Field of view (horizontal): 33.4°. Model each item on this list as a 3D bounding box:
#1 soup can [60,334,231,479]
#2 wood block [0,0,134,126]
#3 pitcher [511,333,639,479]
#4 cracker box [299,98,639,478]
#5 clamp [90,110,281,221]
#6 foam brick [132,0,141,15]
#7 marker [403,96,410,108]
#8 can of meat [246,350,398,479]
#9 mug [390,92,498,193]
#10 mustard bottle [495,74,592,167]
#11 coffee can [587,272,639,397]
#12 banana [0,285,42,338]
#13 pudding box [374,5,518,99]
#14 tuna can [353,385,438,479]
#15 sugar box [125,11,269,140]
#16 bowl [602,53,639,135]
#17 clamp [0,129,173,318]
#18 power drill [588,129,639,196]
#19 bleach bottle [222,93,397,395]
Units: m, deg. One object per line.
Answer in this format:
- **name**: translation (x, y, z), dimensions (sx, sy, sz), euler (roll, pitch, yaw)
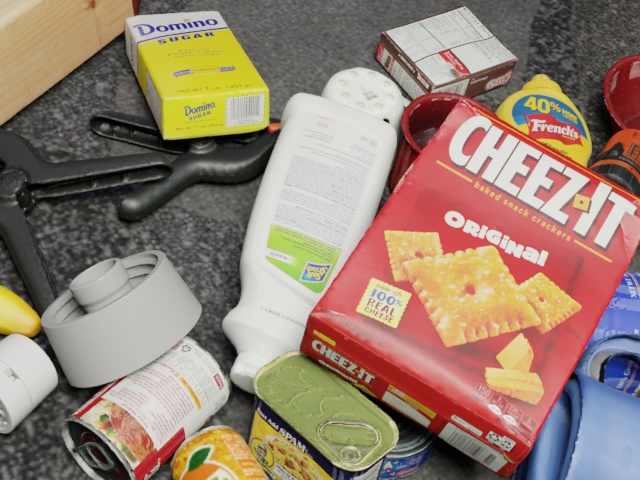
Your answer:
- **soup can**: translation (-0.118, 0.119, 0.737), dimensions (0.068, 0.069, 0.102), euler (35, 52, 17)
- **wood block**: translation (-0.266, -0.190, 0.938), dimensions (0.090, 0.091, 0.205), euler (22, 48, 23)
- **pitcher**: translation (0.261, 0.178, 0.728), dimensions (0.243, 0.149, 0.145), euler (19, 31, -1)
- **cracker box**: translation (0.111, 0.026, 0.731), dimensions (0.164, 0.072, 0.213), euler (31, 63, 9)
- **clamp**: translation (-0.114, -0.084, 0.928), dimensions (0.171, 0.039, 0.120), euler (-18, 61, -25)
- **foam brick**: translation (-0.200, -0.267, 1.052), dimensions (0.053, 0.051, 0.078), euler (6, 50, -6)
- **marker**: translation (0.102, -0.106, 1.004), dimensions (0.121, 0.020, 0.020), euler (41, 54, 21)
- **can of meat**: translation (-0.003, 0.140, 0.728), dimensions (0.102, 0.084, 0.057), euler (38, 46, 26)
- **mug**: translation (0.106, -0.060, 0.925), dimensions (0.093, 0.082, 0.117), euler (12, 49, -3)
- **mustard bottle**: translation (0.204, -0.085, 0.983), dimensions (0.096, 0.058, 0.191), euler (18, 48, -10)
- **coffee can**: translation (0.172, 0.066, 0.821), dimensions (0.140, 0.103, 0.103), euler (8, 50, -6)
- **banana**: translation (-0.306, 0.047, 0.780), dimensions (0.197, 0.037, 0.069), euler (-4, 68, -14)
- **pudding box**: translation (0.125, -0.181, 1.060), dimensions (0.113, 0.039, 0.090), euler (-22, 59, -29)
- **tuna can**: translation (0.046, 0.131, 0.785), dimensions (0.086, 0.034, 0.086), euler (6, 50, -7)
- **sugar box**: translation (-0.113, -0.151, 0.948), dimensions (0.093, 0.048, 0.176), euler (-8, 38, -18)
- **bowl**: translation (0.343, -0.110, 1.035), dimensions (0.162, 0.055, 0.162), euler (6, 50, -7)
- **clamp**: translation (-0.233, -0.042, 0.854), dimensions (0.210, 0.036, 0.164), euler (30, 65, 18)
- **power drill**: translation (0.300, -0.005, 0.895), dimensions (0.187, 0.057, 0.184), euler (41, 37, 3)
- **bleach bottle**: translation (-0.020, 0.003, 0.822), dimensions (0.102, 0.068, 0.250), euler (19, 56, 5)
